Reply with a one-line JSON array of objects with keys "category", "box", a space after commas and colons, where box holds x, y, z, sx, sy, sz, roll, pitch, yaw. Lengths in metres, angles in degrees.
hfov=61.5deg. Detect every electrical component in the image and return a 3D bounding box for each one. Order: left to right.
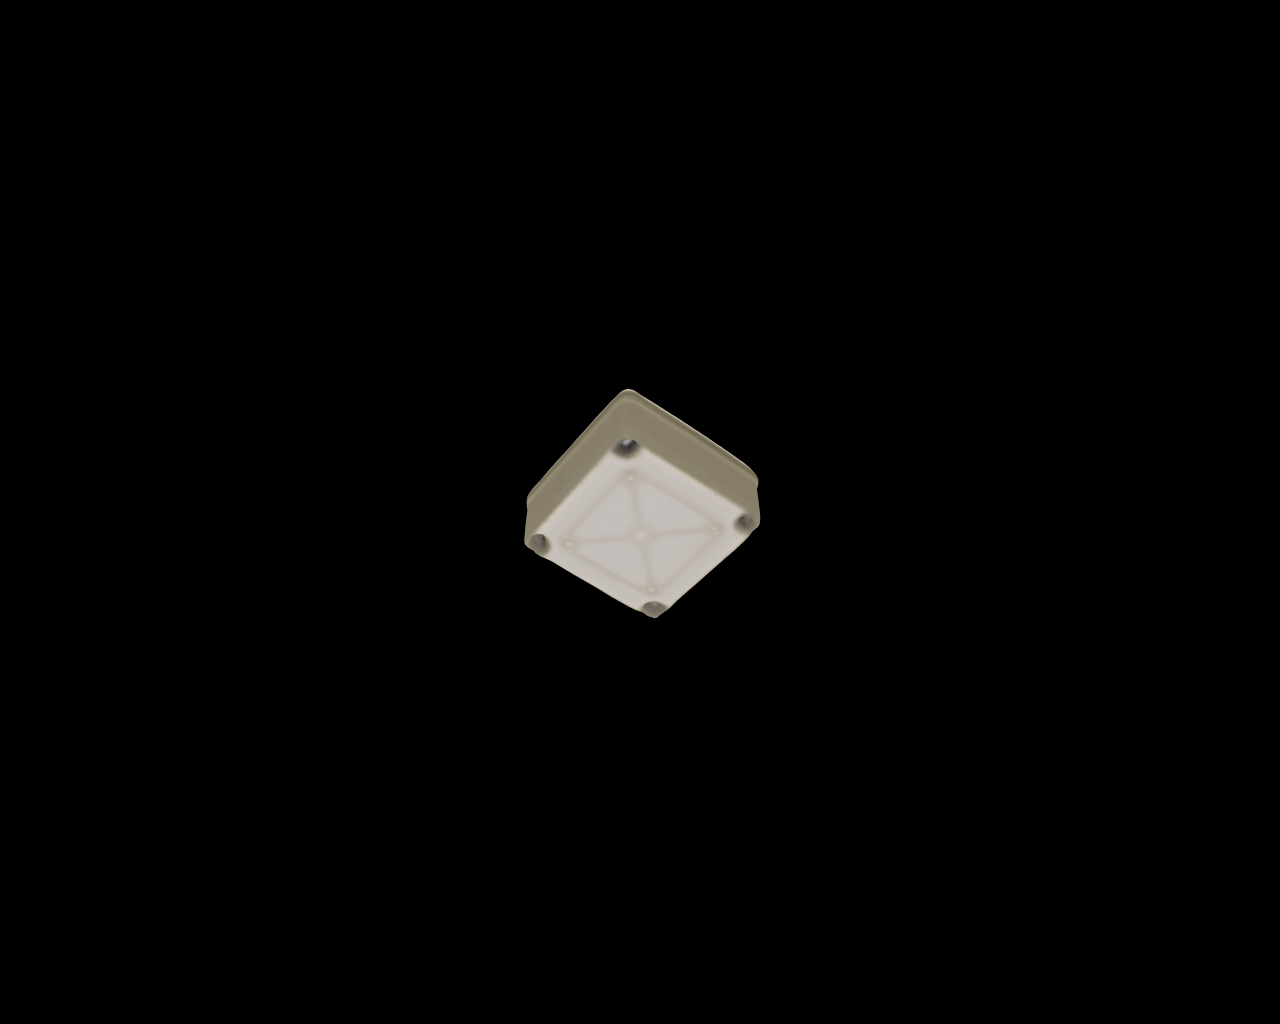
[{"category": "electrical component", "box": [0.001, -0.003, 0.650, 0.108, 0.108, 0.056, 32, 32, -22]}]
